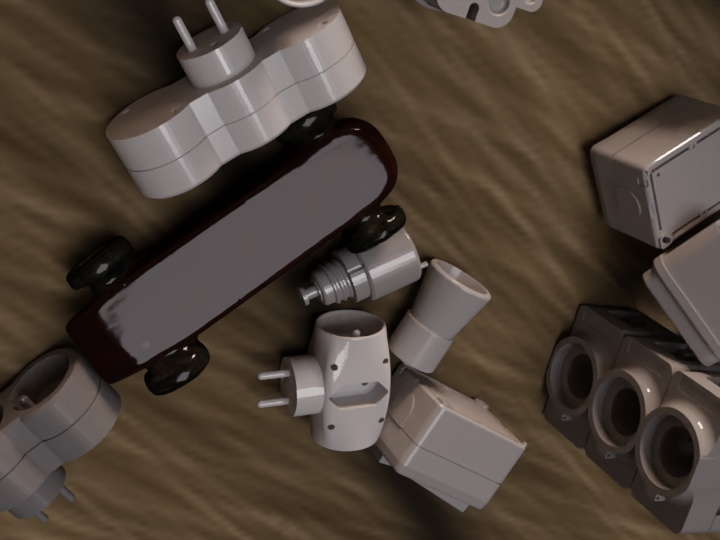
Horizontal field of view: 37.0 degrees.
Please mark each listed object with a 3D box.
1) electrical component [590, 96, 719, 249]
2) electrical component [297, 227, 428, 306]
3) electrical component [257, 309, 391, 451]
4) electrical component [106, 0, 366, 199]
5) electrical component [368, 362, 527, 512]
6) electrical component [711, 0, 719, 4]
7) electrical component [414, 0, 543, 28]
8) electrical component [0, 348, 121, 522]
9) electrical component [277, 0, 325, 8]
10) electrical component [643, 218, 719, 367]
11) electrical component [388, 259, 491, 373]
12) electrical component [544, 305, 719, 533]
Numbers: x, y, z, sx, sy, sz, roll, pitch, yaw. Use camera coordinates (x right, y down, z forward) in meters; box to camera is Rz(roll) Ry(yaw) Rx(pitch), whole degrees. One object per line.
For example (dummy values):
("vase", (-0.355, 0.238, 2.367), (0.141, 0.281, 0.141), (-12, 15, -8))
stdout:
("electrical component", (0.202, -0.069, 0.695), (0.096, 0.061, 0.061), (-32, 123, -17))
("electrical component", (0.000, 0.000, 0.640), (0.078, 0.040, 0.040), (-24, 120, -13))
("electrical component", (-0.025, 0.069, 0.658), (0.079, 0.043, 0.077), (-5, 113, -20))
("electrical component", (-0.070, -0.103, 0.555), (0.138, 0.052, 0.073), (-32, 122, -9))
("electrical component", (0.057, 0.114, 0.705), (0.096, 0.062, 0.061), (30, 97, -32))
("electrical component", (0.256, -0.195, 0.662), (0.113, 0.057, 0.078), (14, 106, -29))
("electrical component", (0.055, -0.166, 0.582), (0.078, 0.057, 0.058), (10, 108, -28))
("electrical component", (-0.189, 0.112, 0.595), (0.138, 0.052, 0.073), (-38, 123, -5))
("electrical component", (-0.036, -0.174, 0.524), (0.043, 0.077, 0.079), (7, 109, -27))
("electrical component", (0.239, 0.009, 0.702), (0.057, 0.078, 0.113), (-38, 171, 29))
("electrical component", (0.047, 0.032, 0.677), (0.044, 0.044, 0.065), (24, 105, -31))
("electrical component", (0.192, 0.094, 0.706), (0.062, 0.150, 0.089), (6, 109, -28))
